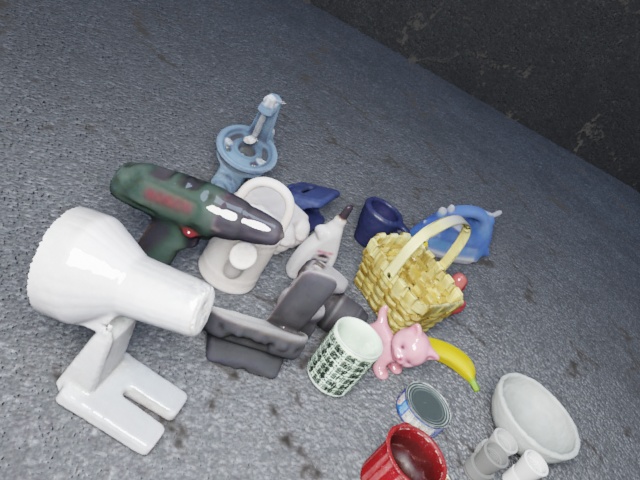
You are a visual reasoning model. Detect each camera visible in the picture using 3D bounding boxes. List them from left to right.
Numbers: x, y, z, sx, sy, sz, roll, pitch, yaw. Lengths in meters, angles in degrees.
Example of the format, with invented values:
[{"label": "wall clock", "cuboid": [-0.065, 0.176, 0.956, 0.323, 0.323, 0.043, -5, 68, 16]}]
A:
[{"label": "camera", "cuboid": [0.008, 0.108, 0.924, 0.137, 0.100, 0.143, 35, 31, 2]}]

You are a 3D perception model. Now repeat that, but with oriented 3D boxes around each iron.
[{"label": "iron", "cuboid": [0.323, -0.033, 1.375, 0.259, 0.141, 0.118, 7, 40, -37]}]

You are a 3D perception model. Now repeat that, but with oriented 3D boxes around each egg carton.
[{"label": "egg carton", "cuboid": [-0.091, -0.043, 1.072, 0.150, 0.069, 0.107, 43, 32, 15]}]

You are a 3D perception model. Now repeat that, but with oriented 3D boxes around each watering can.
[{"label": "watering can", "cuboid": [-0.106, -0.009, 0.888, 0.101, 0.194, 0.172, 14, 36, -29]}]

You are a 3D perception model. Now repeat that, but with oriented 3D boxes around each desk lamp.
[{"label": "desk lamp", "cuboid": [-0.215, 0.093, 0.626, 0.203, 0.213, 0.118, 33, 31, -2]}]

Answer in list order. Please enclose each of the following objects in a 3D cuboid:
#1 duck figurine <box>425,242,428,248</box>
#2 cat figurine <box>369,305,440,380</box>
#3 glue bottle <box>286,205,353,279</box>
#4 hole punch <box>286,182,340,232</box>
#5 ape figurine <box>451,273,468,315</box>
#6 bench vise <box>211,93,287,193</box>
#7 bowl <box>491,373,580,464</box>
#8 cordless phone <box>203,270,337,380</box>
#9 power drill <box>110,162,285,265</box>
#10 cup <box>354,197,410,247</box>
[{"label": "duck figurine", "cuboid": [0.198, 0.023, 1.234, 0.078, 0.086, 0.104, 26, 32, -13]}, {"label": "cat figurine", "cuboid": [0.129, 0.165, 0.940, 0.067, 0.117, 0.127, -4, 47, -46]}, {"label": "glue bottle", "cuboid": [0.009, 0.004, 1.000, 0.078, 0.173, 0.037, 10, 38, -34]}, {"label": "hole punch", "cuboid": [-0.028, -0.081, 1.163, 0.101, 0.091, 0.109, 39, 31, 9]}, {"label": "ape figurine", "cuboid": [0.271, 0.106, 1.181, 0.076, 0.092, 0.077, 4, 42, -40]}, {"label": "bench vise", "cuboid": [-0.132, -0.209, 1.118, 0.122, 0.219, 0.207, 23, 33, -18]}, {"label": "bowl", "cuboid": [0.354, 0.317, 0.982, 0.168, 0.074, 0.167, 24, 32, -16]}, {"label": "cordless phone", "cuboid": [-0.071, 0.094, 0.787, 0.148, 0.185, 0.094, 18, 34, -24]}, {"label": "power drill", "cuboid": [-0.187, 0.002, 0.784, 0.230, 0.208, 0.075, 30, 31, -7]}, {"label": "cup", "cuboid": [0.127, -0.022, 1.222, 0.117, 0.095, 0.092, 39, 31, 8]}]
